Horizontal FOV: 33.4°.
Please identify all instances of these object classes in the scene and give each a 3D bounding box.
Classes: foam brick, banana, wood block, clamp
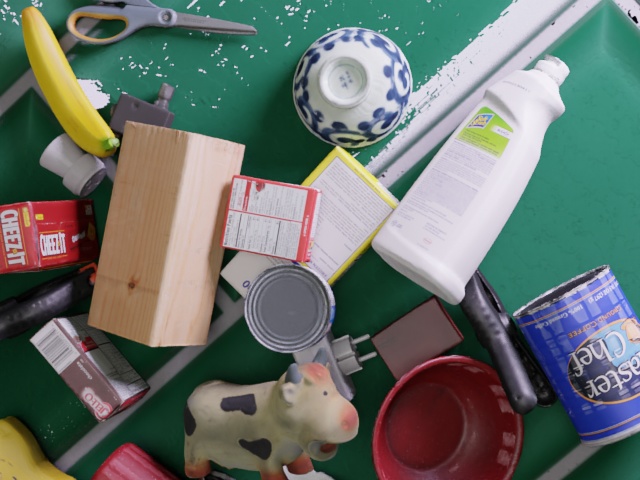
[{"bbox_3d":[0.096,0.096,1.056,0.078,0.051,0.053,-33,85,8],"label":"foam brick"},{"bbox_3d":[-0.256,-0.152,1.098,0.198,0.037,0.070,53,140,19],"label":"banana"},{"bbox_3d":[-0.153,-0.006,1.060,0.091,0.090,0.206,14,94,31],"label":"wood block"},{"bbox_3d":[-0.319,0.083,1.081,0.210,0.164,0.036,-25,103,-1],"label":"clamp"},{"bbox_3d":[0.169,0.093,1.014,0.039,0.120,0.171,-34,82,11],"label":"clamp"}]

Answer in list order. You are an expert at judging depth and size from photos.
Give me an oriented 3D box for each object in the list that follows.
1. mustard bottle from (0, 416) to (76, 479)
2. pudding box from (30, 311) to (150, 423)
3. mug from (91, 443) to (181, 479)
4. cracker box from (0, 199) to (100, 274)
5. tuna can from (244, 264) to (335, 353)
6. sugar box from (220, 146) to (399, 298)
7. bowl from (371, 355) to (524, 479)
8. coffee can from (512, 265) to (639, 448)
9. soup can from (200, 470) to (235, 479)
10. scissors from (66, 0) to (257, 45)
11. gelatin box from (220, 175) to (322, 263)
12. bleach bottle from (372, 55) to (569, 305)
[{"bbox_3d":[-0.294,0.283,1.119,0.191,0.058,0.096,44,92,5],"label":"mustard bottle"},{"bbox_3d":[-0.232,0.128,1.089,0.039,0.090,0.113,-40,85,6],"label":"pudding box"},{"bbox_3d":[-0.192,0.270,1.094,0.081,0.093,0.117,35,129,11],"label":"mug"},{"bbox_3d":[-0.350,0.008,1.067,0.214,0.164,0.072,-8,92,9],"label":"cracker box"},{"bbox_3d":[-0.028,0.066,1.035,0.086,0.033,0.086,0,88,10],"label":"tuna can"},{"bbox_3d":[-0.007,0.001,1.073,0.093,0.048,0.176,45,101,6],"label":"sugar box"},{"bbox_3d":[0.114,0.188,1.035,0.161,0.055,0.162,-1,94,-20],"label":"bowl"},{"bbox_3d":[0.260,0.109,1.004,0.103,0.102,0.140,-29,87,8],"label":"coffee can"},{"bbox_3d":[-0.116,0.296,1.086,0.068,0.068,0.102,32,96,7],"label":"soup can"},{"bbox_3d":[-0.167,-0.249,1.106,0.202,0.016,0.096,-5,91,9],"label":"scissors"},{"bbox_3d":[-0.048,-0.021,1.043,0.089,0.030,0.073,10,92,14],"label":"gelatin box"},{"bbox_3d":[0.160,-0.067,1.014,0.103,0.068,0.251,33,83,37],"label":"bleach bottle"}]
